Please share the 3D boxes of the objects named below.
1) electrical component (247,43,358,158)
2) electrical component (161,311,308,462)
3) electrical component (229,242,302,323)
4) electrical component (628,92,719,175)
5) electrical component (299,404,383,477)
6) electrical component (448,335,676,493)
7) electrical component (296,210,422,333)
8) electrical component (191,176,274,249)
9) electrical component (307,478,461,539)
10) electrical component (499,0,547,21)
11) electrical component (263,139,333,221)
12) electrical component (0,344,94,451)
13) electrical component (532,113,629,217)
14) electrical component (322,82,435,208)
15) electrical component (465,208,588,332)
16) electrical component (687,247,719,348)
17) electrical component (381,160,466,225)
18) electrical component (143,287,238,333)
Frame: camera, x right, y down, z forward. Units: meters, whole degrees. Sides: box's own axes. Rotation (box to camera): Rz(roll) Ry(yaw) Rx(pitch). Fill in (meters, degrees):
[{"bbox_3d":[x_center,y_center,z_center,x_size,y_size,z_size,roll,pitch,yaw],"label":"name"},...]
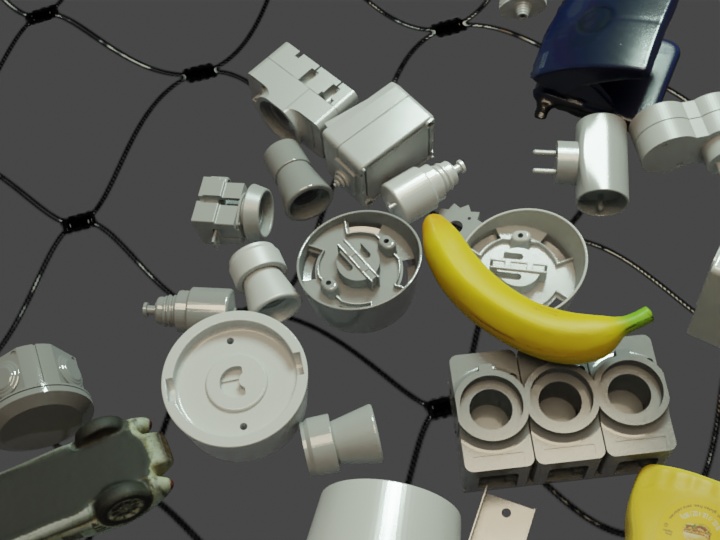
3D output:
[{"bbox_3d":[-0.052,-0.146,0.943,0.089,0.050,0.056,39,70,21],"label":"electrical component"},{"bbox_3d":[-0.090,0.092,0.812,0.108,0.060,0.108,-1,62,2],"label":"electrical component"},{"bbox_3d":[-0.077,0.011,0.863,0.045,0.045,0.055,-22,62,-9],"label":"electrical component"},{"bbox_3d":[0.303,-0.105,0.900,0.138,0.052,0.073,-11,62,-3],"label":"electrical component"},{"bbox_3d":[-0.014,0.127,0.798,0.055,0.045,0.045,-12,62,-3],"label":"electrical component"},{"bbox_3d":[0.145,0.105,0.791,0.150,0.061,0.089,-6,62,0],"label":"electrical component"},{"bbox_3d":[0.000,0.000,0.854,0.099,0.064,0.099,-1,62,3],"label":"electrical component"},{"bbox_3d":[-0.104,-0.048,0.897,0.055,0.048,0.066,4,62,14],"label":"electrical component"},{"bbox_3d":[0.018,0.180,0.735,0.108,0.108,0.060,7,56,7],"label":"electrical component"},{"bbox_3d":[0.152,-0.266,1.000,0.043,0.043,0.081,3,62,5],"label":"electrical component"},{"bbox_3d":[-0.055,-0.079,0.914,0.044,0.044,0.065,-24,59,-9],"label":"electrical component"},{"bbox_3d":[-0.245,0.097,0.808,0.080,0.080,0.051,-21,57,-8],"label":"electrical component"},{"bbox_3d":[0.185,-0.089,0.903,0.079,0.043,0.077,3,62,5],"label":"electrical component"},{"bbox_3d":[0.009,-0.104,0.911,0.096,0.061,0.061,-38,66,-16],"label":"electrical component"},{"bbox_3d":[0.125,0.003,0.845,0.099,0.064,0.099,-1,62,3],"label":"electrical component"},{"bbox_3d":[0.300,-0.004,0.814,0.056,0.108,0.108,25,66,18],"label":"electrical component"},{"bbox_3d":[0.054,-0.069,0.901,0.078,0.040,0.040,-30,64,-13],"label":"electrical component"},{"bbox_3d":[-0.133,0.033,0.857,0.078,0.040,0.040,3,62,4],"label":"electrical component"}]
